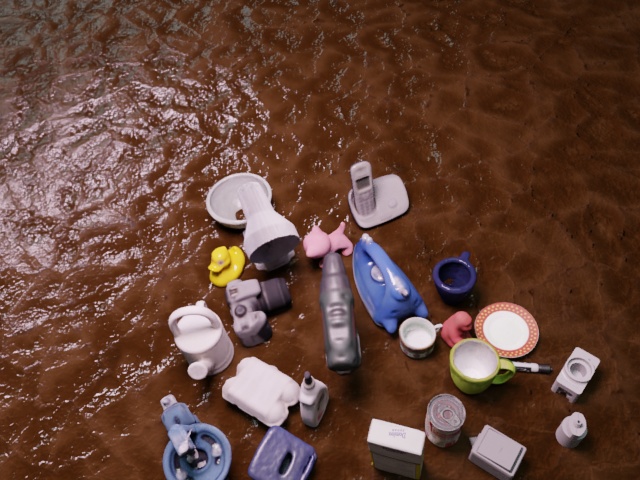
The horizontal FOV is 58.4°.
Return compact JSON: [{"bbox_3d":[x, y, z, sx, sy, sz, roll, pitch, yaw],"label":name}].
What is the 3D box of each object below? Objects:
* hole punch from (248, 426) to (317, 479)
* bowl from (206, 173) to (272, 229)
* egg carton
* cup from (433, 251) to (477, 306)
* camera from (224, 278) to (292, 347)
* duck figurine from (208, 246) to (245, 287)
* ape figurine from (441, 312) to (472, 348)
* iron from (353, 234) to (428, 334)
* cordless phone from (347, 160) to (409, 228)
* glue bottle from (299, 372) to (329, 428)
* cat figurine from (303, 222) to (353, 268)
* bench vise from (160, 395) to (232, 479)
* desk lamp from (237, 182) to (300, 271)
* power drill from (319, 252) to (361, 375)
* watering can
[{"bbox_3d":[-0.066,0.411,1.054,0.101,0.091,0.109,18,58,19],"label":"hole punch"},{"bbox_3d":[-0.199,-0.086,1.450,0.167,0.075,0.167,-3,53,4],"label":"bowl"},{"bbox_3d":[-0.116,0.305,1.153,0.150,0.069,0.107,23,59,22],"label":"egg carton"},{"bbox_3d":[0.295,0.089,1.249,0.091,0.095,0.118,22,59,21],"label":"cup"},{"bbox_3d":[-0.131,0.139,1.258,0.137,0.101,0.143,-17,53,-6],"label":"camera"},{"bbox_3d":[-0.224,0.048,1.346,0.077,0.086,0.105,23,59,22],"label":"duck figurine"},{"bbox_3d":[0.290,0.181,1.183,0.076,0.092,0.078,21,59,21],"label":"ape figurine"},{"bbox_3d":[0.133,0.068,1.255,0.119,0.142,0.257,-24,54,-11],"label":"iron"},{"bbox_3d":[0.137,-0.125,1.371,0.148,0.185,0.094,-24,54,-11],"label":"cordless phone"},{"bbox_3d":[-0.016,0.291,1.086,0.037,0.173,0.078,12,56,15],"label":"glue bottle"},{"bbox_3d":[0.012,0.005,1.331,0.128,0.118,0.067,-33,57,-17],"label":"cat figurine"},{"bbox_3d":[-0.250,0.366,1.028,0.206,0.220,0.122,30,62,25],"label":"bench vise"},{"bbox_3d":[-0.126,-0.018,1.303,0.118,0.214,0.202,-22,54,-10],"label":"desk lamp"},{"bbox_3d":[0.038,0.169,1.149,0.075,0.209,0.229,-7,53,2],"label":"power drill"},{"bbox_3d":[-0.242,0.199,1.168,0.101,0.194,0.172,-27,55,-13],"label":"watering can"}]
